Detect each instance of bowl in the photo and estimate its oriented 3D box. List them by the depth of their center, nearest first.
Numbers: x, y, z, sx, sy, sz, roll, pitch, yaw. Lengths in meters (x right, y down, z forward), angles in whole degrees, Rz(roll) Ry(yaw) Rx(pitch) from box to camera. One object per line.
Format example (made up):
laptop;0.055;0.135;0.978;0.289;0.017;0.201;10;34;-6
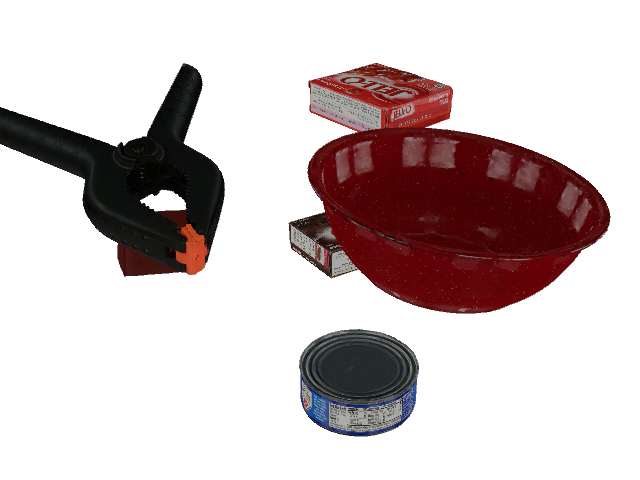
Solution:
bowl;0.070;-0.007;0.580;0.162;0.055;0.162;6;27;-3

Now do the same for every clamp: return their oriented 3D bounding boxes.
clamp;-0.118;-0.056;0.738;0.164;0.036;0.210;-24;48;-26

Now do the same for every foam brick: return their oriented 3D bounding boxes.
foam brick;-0.172;0.002;1.123;0.078;0.051;0.053;-4;23;-18

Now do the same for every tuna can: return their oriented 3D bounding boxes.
tuna can;0.027;0.102;0.771;0.086;0.034;0.086;0;31;0

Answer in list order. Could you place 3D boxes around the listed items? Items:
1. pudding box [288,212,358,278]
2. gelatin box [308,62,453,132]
pudding box;0.034;-0.003;1.205;0.113;0.039;0.090;-19;30;-26
gelatin box;0.046;-0.110;0.830;0.073;0.030;0.089;-21;33;-35
